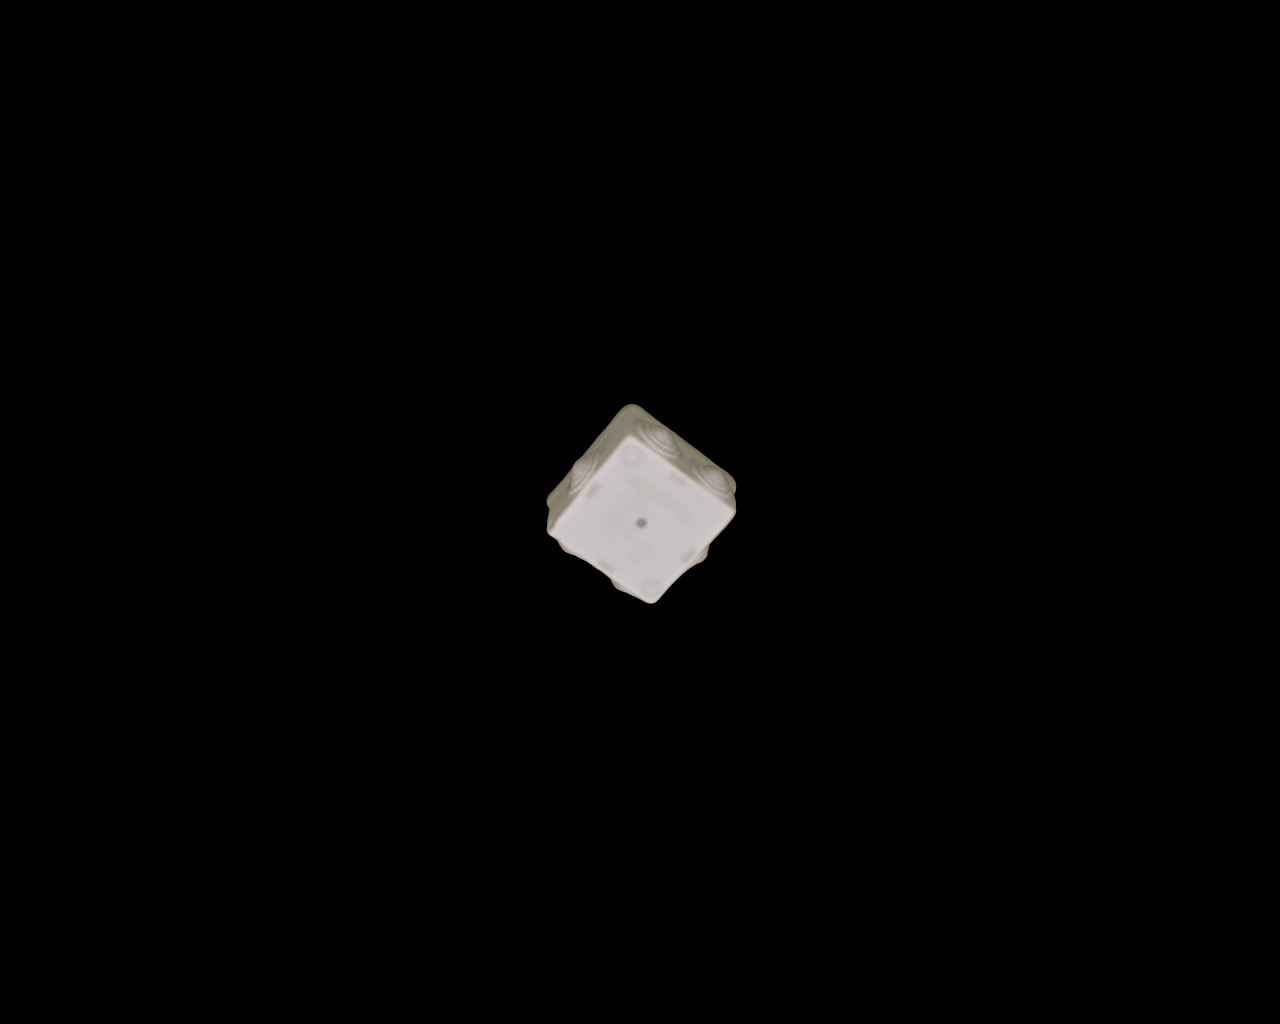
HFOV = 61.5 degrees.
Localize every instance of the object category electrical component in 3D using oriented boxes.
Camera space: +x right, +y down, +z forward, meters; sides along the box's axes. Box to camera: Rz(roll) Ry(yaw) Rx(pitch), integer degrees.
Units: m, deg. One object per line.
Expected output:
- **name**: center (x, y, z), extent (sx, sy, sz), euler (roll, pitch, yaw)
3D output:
- **electrical component**: center (0.001, -0.003, 0.650), extent (0.099, 0.099, 0.048), euler (37, 19, -15)
